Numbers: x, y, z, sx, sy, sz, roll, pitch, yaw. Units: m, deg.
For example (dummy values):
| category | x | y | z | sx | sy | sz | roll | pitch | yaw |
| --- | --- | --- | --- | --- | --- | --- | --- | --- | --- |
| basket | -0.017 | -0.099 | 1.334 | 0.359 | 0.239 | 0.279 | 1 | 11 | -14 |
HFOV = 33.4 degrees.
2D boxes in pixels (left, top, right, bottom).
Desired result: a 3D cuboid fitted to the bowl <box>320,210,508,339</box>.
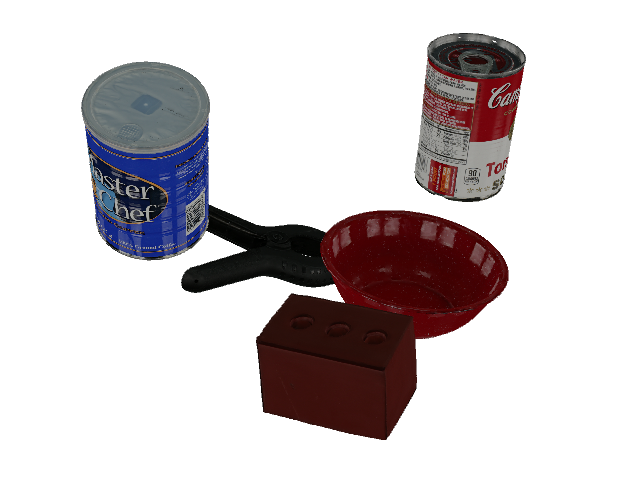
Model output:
| category | x | y | z | sx | sy | sz | roll | pitch | yaw |
| --- | --- | --- | --- | --- | --- | --- | --- | --- | --- |
| bowl | 0.077 | 0.037 | 0.919 | 0.162 | 0.055 | 0.162 | 5 | 30 | -3 |

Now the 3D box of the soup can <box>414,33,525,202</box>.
| category | x | y | z | sx | sy | sz | roll | pitch | yaw |
| --- | --- | --- | --- | --- | --- | --- | --- | --- | --- |
| soup can | 0.104 | -0.087 | 0.760 | 0.068 | 0.102 | 0.068 | 2 | 34 | -2 |

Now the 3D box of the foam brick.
| category | x | y | z | sx | sy | sz | roll | pitch | yaw |
| --- | --- | --- | --- | --- | --- | --- | --- | --- | --- |
| foam brick | 0.010 | 0.070 | 0.602 | 0.078 | 0.051 | 0.053 | 9 | 31 | 20 |

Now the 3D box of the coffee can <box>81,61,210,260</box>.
| category | x | y | z | sx | sy | sz | roll | pitch | yaw |
| --- | --- | --- | --- | --- | --- | --- | --- | --- | --- |
| coffee can | -0.146 | -0.066 | 0.911 | 0.102 | 0.103 | 0.140 | 0 | -40 | -6 |

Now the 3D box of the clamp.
| category | x | y | z | sx | sy | sz | roll | pitch | yaw |
| --- | --- | --- | --- | --- | --- | --- | --- | --- | --- |
| clamp | -0.051 | 0.016 | 1.088 | 0.210 | 0.036 | 0.164 | 10 | 29 | -9 |
